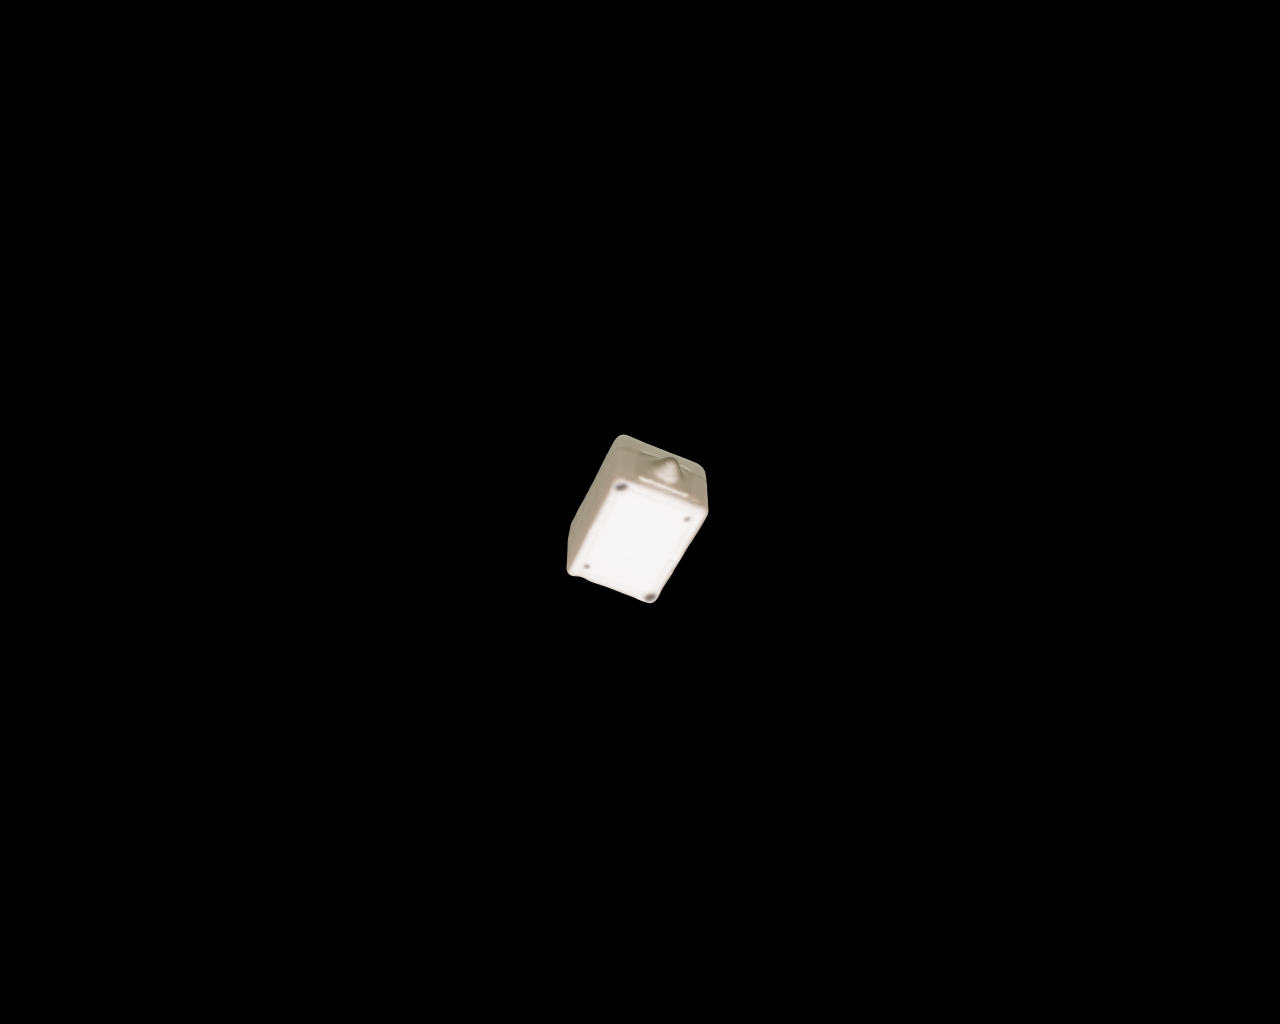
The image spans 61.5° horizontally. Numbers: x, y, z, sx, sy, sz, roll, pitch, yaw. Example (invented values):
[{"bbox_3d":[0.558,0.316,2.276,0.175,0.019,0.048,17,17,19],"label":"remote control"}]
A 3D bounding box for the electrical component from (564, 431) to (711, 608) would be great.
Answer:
[{"bbox_3d":[0.001,-0.003,0.650,0.062,0.096,0.061,21,32,-14],"label":"electrical component"}]
